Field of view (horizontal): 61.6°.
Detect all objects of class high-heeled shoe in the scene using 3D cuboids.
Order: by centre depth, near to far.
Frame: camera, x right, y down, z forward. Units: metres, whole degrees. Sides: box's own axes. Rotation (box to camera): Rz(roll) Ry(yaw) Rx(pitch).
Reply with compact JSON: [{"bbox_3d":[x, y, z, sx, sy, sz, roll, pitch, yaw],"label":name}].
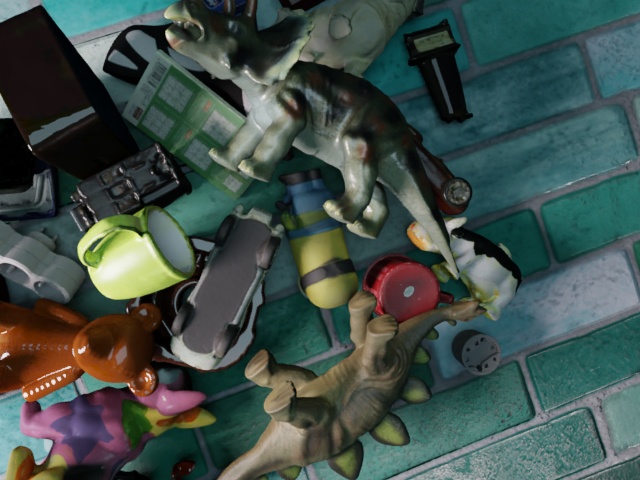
[{"bbox_3d":[-0.153,-0.171,0.672,0.145,0.086,0.248,-36,91,-1],"label":"high-heeled shoe"}]

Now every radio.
[{"bbox_3d":[-0.268,-0.140,0.584,0.073,0.229,0.131,-29,91,-9],"label":"radio"}]

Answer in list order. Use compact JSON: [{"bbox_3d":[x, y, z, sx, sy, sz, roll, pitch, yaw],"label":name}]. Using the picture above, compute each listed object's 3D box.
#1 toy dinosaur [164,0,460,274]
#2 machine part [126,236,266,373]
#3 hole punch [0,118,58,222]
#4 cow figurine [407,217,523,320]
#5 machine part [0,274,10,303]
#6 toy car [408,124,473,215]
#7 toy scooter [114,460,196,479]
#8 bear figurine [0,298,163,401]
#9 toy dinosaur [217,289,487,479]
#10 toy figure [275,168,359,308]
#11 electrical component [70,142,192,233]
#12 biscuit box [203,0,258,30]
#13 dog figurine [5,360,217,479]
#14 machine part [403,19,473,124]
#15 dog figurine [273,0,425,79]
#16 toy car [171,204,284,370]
[{"bbox_3d":[0.018,-0.125,0.599,0.405,0.131,0.192,25,92,-17],"label":"toy dinosaur"},{"bbox_3d":[-0.156,0.079,0.690,0.179,0.056,0.179,0,91,-6],"label":"machine part"},{"bbox_3d":[-0.384,-0.083,0.653,0.142,0.092,0.116,-6,62,-4],"label":"hole punch"},{"bbox_3d":[0.198,0.019,0.721,0.098,0.068,0.167,-45,99,-9],"label":"cow figurine"},{"bbox_3d":[-0.487,0.119,0.639,0.201,0.087,0.201,-6,91,-6],"label":"machine part"},{"bbox_3d":[0.119,-0.111,0.698,0.053,0.089,0.202,-44,94,-3],"label":"toy car"},{"bbox_3d":[-0.226,0.334,0.680,0.184,0.075,0.135,19,83,-5],"label":"toy scooter"},{"bbox_3d":[-0.286,0.122,0.602,0.196,0.132,0.120,-1,76,15],"label":"bear figurine"},{"bbox_3d":[0.003,0.214,0.661,0.471,0.105,0.198,-33,120,9],"label":"toy dinosaur"},{"bbox_3d":[-0.005,-0.001,0.687,0.082,0.089,0.180,-12,95,1],"label":"toy figure"},{"bbox_3d":[-0.228,-0.055,0.647,0.134,0.115,0.058,-30,91,-4],"label":"electrical component"},{"bbox_3d":[-0.145,-0.327,0.642,0.059,0.062,0.203,-28,75,-11],"label":"biscuit box"},{"bbox_3d":[-0.236,0.238,0.637,0.219,0.108,0.192,-9,48,-4],"label":"dog figurine"},{"bbox_3d":[0.165,-0.222,0.726,0.084,0.039,0.138,-23,92,-13],"label":"machine part"},{"bbox_3d":[0.029,-0.279,0.694,0.173,0.121,0.190,16,53,24],"label":"dog figurine"},{"bbox_3d":[-0.111,0.055,0.639,0.073,0.056,0.201,25,87,1],"label":"toy car"}]
